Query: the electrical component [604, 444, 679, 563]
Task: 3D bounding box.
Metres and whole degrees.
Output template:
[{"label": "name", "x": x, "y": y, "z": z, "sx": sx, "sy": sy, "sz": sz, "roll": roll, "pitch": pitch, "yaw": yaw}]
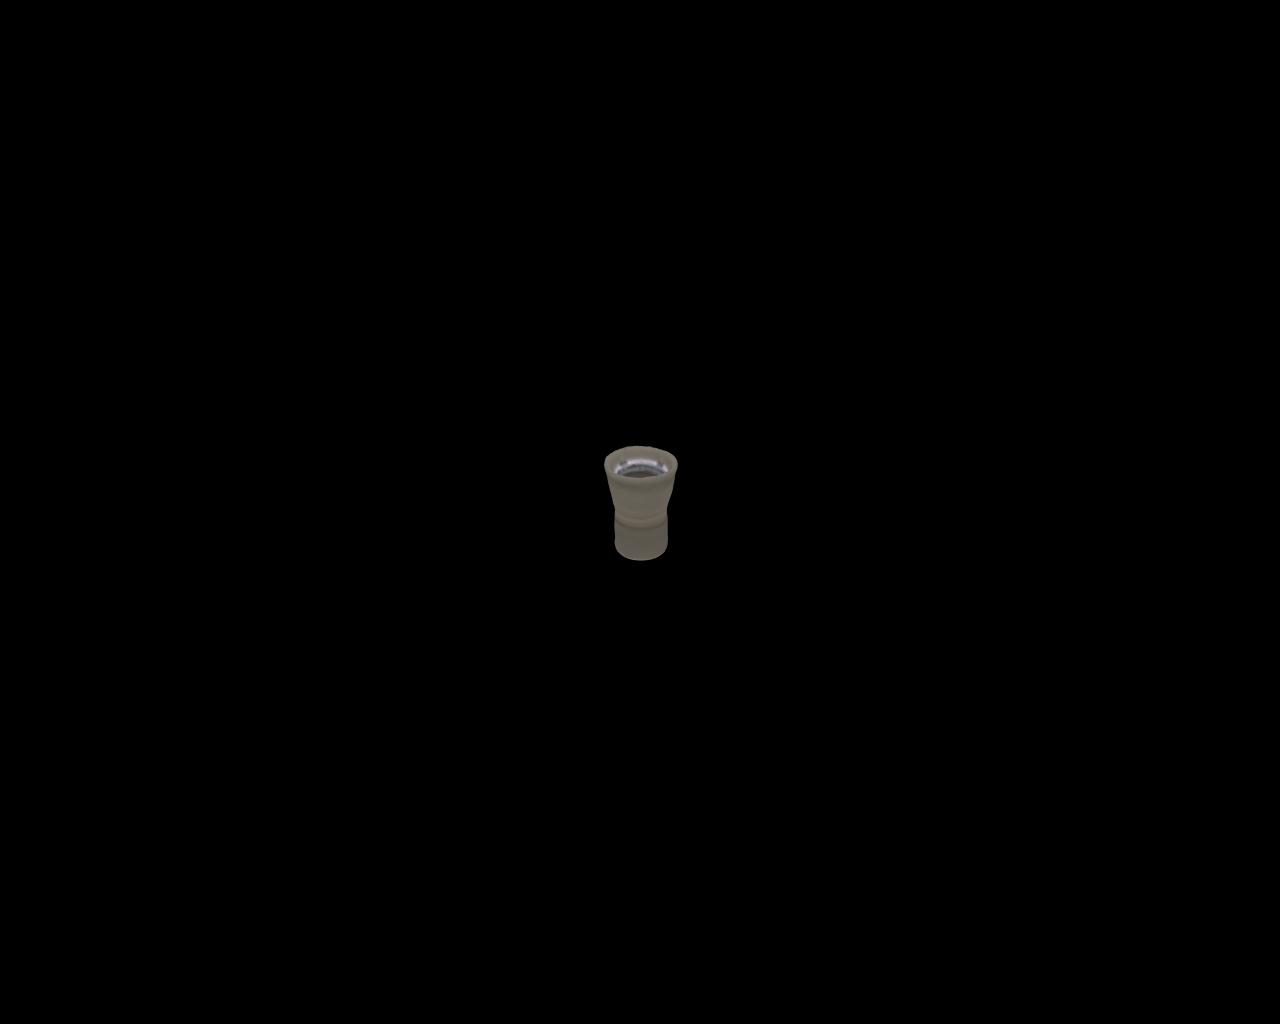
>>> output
[{"label": "electrical component", "x": 0.001, "y": -0.003, "z": 0.650, "sx": 0.044, "sy": 0.065, "sz": 0.044, "roll": 0, "pitch": 31, "yaw": 0}]
